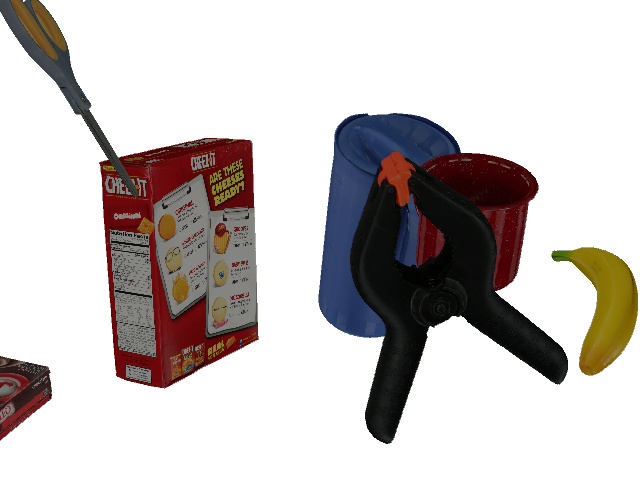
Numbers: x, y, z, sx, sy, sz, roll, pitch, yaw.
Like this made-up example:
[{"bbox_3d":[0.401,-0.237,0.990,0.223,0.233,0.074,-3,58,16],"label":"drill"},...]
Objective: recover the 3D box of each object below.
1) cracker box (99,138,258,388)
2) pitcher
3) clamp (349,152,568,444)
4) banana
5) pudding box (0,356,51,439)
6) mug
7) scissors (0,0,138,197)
[{"bbox_3d":[-0.134,0.016,1.046,0.072,0.214,0.163,6,15,30],"label":"cracker box"},{"bbox_3d":[0.067,-0.005,1.167,0.145,0.243,0.149,26,41,20],"label":"pitcher"},{"bbox_3d":[0.055,0.037,0.586,0.120,0.171,0.039,-30,24,0],"label":"clamp"},{"bbox_3d":[0.267,0.058,1.011,0.070,0.037,0.197,-28,24,19],"label":"banana"},{"bbox_3d":[-0.312,0.137,0.953,0.114,0.039,0.089,7,22,21],"label":"pudding box"},{"bbox_3d":[0.110,-0.017,0.838,0.093,0.081,0.117,-18,36,-30],"label":"mug"},{"bbox_3d":[-0.215,-0.135,0.940,0.016,0.201,0.096,-28,26,10],"label":"scissors"}]
